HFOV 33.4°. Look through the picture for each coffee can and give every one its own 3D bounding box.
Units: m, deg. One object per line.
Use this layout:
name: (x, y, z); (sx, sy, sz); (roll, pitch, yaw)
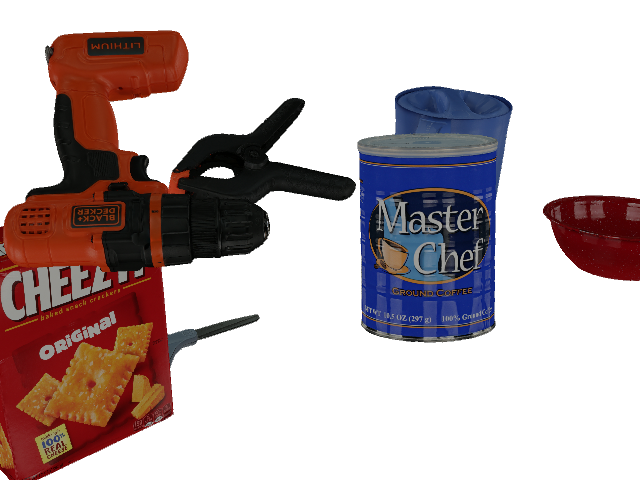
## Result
coffee can: (0.080, -0.005, 0.796); (0.103, 0.140, 0.103); (-1, 11, 0)

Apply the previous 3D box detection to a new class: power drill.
power drill: (-0.132, -0.066, 0.779); (0.184, 0.187, 0.057); (-2, -30, -5)

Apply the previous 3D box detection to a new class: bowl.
bowl: (0.304, 0.000, 1.075); (0.162, 0.055, 0.162); (2, 17, -1)

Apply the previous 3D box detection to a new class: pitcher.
pitcher: (0.141, -0.050, 1.249); (0.149, 0.243, 0.145); (-7, 25, -20)

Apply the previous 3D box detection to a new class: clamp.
clamp: (-0.062, -0.079, 0.988); (0.171, 0.120, 0.039); (-7, -38, -23)

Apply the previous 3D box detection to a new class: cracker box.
cracker box: (-0.216, 0.084, 0.926); (0.163, 0.214, 0.072); (-21, 33, -35)

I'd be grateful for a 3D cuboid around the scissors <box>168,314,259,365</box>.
scissors: (-0.145, 0.116, 1.156); (0.201, 0.016, 0.096); (-6, 29, -23)
